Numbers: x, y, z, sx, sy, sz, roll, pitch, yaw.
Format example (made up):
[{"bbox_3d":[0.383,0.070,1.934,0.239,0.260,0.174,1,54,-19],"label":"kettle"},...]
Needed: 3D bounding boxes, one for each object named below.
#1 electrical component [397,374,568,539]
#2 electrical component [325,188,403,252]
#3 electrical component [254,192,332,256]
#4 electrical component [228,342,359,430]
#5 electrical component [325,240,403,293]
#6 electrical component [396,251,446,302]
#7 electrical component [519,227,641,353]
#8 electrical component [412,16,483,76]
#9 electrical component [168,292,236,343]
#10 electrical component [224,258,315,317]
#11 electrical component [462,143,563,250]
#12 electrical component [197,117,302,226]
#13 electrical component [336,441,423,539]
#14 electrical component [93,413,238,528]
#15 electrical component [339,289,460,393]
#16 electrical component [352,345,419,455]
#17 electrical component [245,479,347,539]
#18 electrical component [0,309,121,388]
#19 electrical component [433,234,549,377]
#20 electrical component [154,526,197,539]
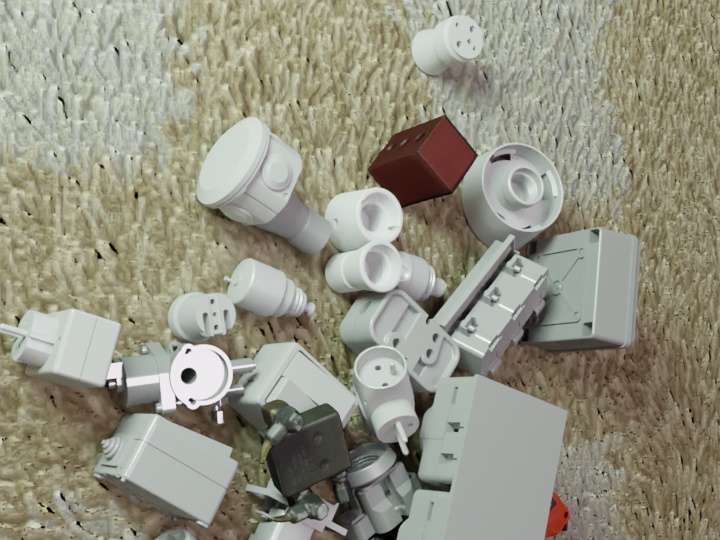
[{"bbox_3d":[0.100,0.193,0.901,0.105,0.060,0.186,24,71,-30],"label":"electrical component"},{"bbox_3d":[0.004,-0.044,0.942,0.055,0.047,0.055,5,82,-34],"label":"electrical component"},{"bbox_3d":[-0.056,-0.041,0.905,0.065,0.044,0.044,35,66,-31],"label":"electrical component"},{"bbox_3d":[-0.048,0.111,0.878,0.096,0.061,0.061,45,62,-22],"label":"electrical component"},{"bbox_3d":[0.000,0.000,0.922,0.044,0.065,0.044,5,81,-35],"label":"electrical component"},{"bbox_3d":[0.048,0.009,0.968,0.062,0.043,0.043,18,75,-33],"label":"electrical component"},{"bbox_3d":[0.211,0.021,1.039,0.056,0.109,0.108,14,77,-30],"label":"electrical component"},{"bbox_3d":[0.082,-0.211,1.010,0.045,0.055,0.045,5,82,-34],"label":"electrical component"},{"bbox_3d":[-0.124,0.036,0.845,0.040,0.046,0.040,5,82,-34],"label":"electrical component"},{"bbox_3d":[-0.072,0.020,0.886,0.078,0.040,0.040,24,71,-30],"label":"electrical component"},{"bbox_3d":[0.147,-0.072,1.048,0.099,0.064,0.099,6,73,-22],"label":"electrical component"},{"bbox_3d":[-0.090,-0.077,0.863,0.051,0.080,0.080,34,67,-33],"label":"electrical component"},{"bbox_3d":[0.011,0.183,0.913,0.078,0.058,0.057,-33,106,-33],"label":"electrical component"},{"bbox_3d":[-0.149,0.142,0.805,0.096,0.062,0.061,37,66,-26],"label":"electrical component"},{"bbox_3d":[0.032,0.064,0.940,0.095,0.059,0.053,44,62,-22],"label":"electrical component"},{"bbox_3d":[0.025,0.116,0.891,0.043,0.077,0.079,-17,50,-8],"label":"electrical component"},{"bbox_3d":[-0.057,0.206,0.873,0.081,0.042,0.063,34,68,-26],"label":"electrical component"},{"bbox_3d":[-0.222,0.051,0.764,0.077,0.066,0.047,22,73,-31],"label":"electrical component"},{"bbox_3d":[0.121,0.038,0.994,0.121,0.063,0.078,-49,152,-28],"label":"electrical component"},{"bbox_3d":[-0.135,0.230,0.809,0.047,0.055,0.055,51,60,-23],"label":"electrical component"}]
